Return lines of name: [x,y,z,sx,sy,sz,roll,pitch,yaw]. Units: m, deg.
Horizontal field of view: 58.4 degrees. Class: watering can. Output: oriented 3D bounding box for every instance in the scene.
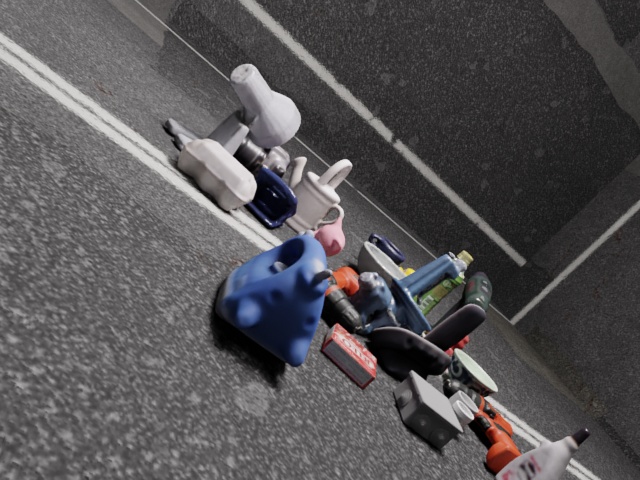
watering can: [-0.007,-0.115,1.302,0.173,0.194,0.101,42,12,-7]

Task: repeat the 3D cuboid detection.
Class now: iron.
iron: [-0.044,0.046,0.747,0.119,0.141,0.258,40,12,-18]

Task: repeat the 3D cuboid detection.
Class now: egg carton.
egg carton: [-0.184,-0.121,1.043,0.150,0.069,0.107,43,12,-4]

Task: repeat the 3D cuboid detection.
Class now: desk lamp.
desk lamp: [-0.167,-0.245,1.183,0.204,0.213,0.117,28,19,-52]

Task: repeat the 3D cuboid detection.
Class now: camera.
camera: [-0.149,-0.207,1.386,0.137,0.100,0.143,37,13,-29]

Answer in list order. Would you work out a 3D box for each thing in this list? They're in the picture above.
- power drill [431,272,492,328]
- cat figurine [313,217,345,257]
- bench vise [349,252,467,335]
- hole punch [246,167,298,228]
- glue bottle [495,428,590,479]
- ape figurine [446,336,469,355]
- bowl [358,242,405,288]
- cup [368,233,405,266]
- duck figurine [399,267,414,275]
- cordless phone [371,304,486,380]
power drill: [0.346,0.173,1.430,0.075,0.208,0.230,43,12,1]
cat figurine: [0.010,0.004,1.132,0.067,0.117,0.128,42,12,-4]
bench vise: [0.166,0.102,1.054,0.121,0.219,0.208,50,14,31]
hole punch: [-0.096,-0.089,1.171,0.108,0.091,0.101,44,12,6]
glue bottle: [0.362,0.359,0.916,0.037,0.173,0.078,38,13,-24]
ape figurine: [0.306,0.246,1.327,0.078,0.092,0.076,30,17,-48]
bowl: [0.147,0.086,1.403,0.168,0.074,0.167,41,12,-10]
cup: [0.156,0.044,1.531,0.118,0.095,0.091,39,12,-19]
duck figurine: [0.225,0.118,1.521,0.078,0.086,0.104,27,20,-54]
cordless phone: [0.195,0.164,1.019,0.148,0.185,0.094,34,15,-37]
